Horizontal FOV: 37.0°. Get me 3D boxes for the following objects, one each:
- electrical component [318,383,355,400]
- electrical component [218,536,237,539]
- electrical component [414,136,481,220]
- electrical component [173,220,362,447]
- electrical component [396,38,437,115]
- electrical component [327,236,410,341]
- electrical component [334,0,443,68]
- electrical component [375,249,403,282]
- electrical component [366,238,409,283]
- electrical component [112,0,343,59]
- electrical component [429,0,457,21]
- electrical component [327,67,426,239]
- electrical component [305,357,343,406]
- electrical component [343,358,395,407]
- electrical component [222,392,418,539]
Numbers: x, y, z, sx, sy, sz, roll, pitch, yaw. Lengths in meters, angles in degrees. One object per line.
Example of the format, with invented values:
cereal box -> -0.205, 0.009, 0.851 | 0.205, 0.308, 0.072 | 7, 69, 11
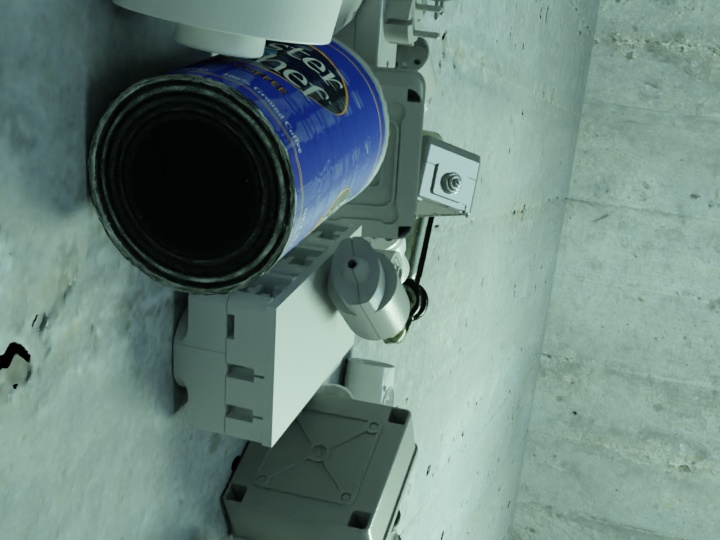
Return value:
electrical component -> -0.021, 0.133, 0.890 | 0.081, 0.043, 0.043 | 79, 26, -52
electrical component -> -0.089, 0.229, 0.687 | 0.062, 0.061, 0.096 | -32, 138, -69
electrical component -> 0.055, -0.080, 0.901 | 0.062, 0.096, 0.061 | 17, 82, -33
electrical component -> -0.054, 0.031, 0.671 | 0.150, 0.062, 0.089 | -47, 145, -63
electrical component -> 0.044, -0.164, 0.926 | 0.081, 0.043, 0.043 | 62, 41, -66
electrical component -> 0.003, 0.011, 0.657 | 0.081, 0.043, 0.043 | 61, 41, -66
electrical component -> 0.022, -0.183, 0.777 | 0.047, 0.076, 0.083 | -47, 144, -63
electrical component -> 0.000, 0.000, 0.828 | 0.044, 0.065, 0.044 | 6, 90, -70
electrical component -> 0.018, -0.016, 0.930 | 0.055, 0.045, 0.045 | 79, 26, -52
electrical component -> -0.058, -0.128, 0.478 | 0.108, 0.108, 0.060 | -35, 139, -68
electrical component -> 0.072, -0.259, 0.949 | 0.138, 0.052, 0.073 | -53, 149, -58
electrical component -> 0.004, -0.085, 0.761 | 0.057, 0.078, 0.113 | -81, 174, -66
electrical component -> -0.042, 0.067, 0.771 | 0.081, 0.043, 0.043 | -45, 142, -64
electrical component -> 0.009, 0.121, 0.985 | 0.079, 0.044, 0.077 | 4, 96, -74
electrical component -> -0.026, 0.145, 0.759 | 0.056, 0.109, 0.108 | 82, 24, -43
